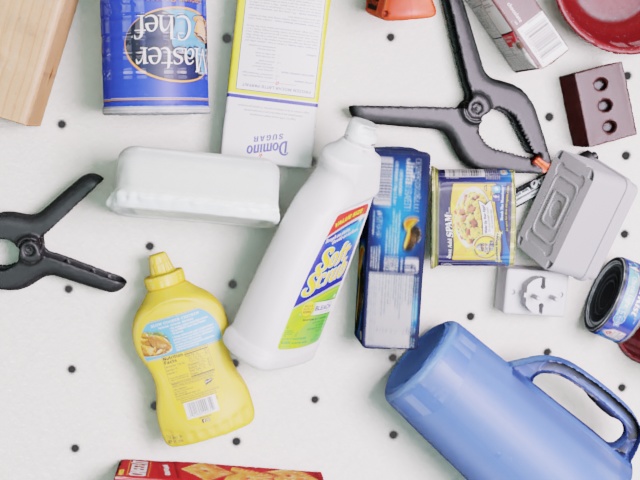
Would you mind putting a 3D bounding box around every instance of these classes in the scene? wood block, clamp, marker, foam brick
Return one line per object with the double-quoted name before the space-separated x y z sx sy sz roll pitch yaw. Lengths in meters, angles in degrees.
"wood block" -0.283 -0.219 1.007 0.090 0.091 0.206 17 94 -7
"clamp" 0.156 -0.144 1.083 0.210 0.036 0.164 31 92 -10
"marker" 0.235 -0.060 1.109 0.121 0.020 0.020 -28 98 -2
"clamp" -0.280 -0.004 1.057 0.171 0.039 0.120 -3 95 -5
"foam brick" 0.283 -0.137 1.089 0.053 0.051 0.078 -15 98 -4

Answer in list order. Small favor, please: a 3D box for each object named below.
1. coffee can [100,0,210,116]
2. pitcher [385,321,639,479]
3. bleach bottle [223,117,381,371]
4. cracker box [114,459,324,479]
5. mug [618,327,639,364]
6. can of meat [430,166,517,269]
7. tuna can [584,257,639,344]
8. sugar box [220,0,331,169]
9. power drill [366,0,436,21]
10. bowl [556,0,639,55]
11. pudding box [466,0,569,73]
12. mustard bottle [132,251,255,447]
"coffee can" -0.157 -0.190 1.016 0.102 0.103 0.140 -1 96 -5
"pitcher" 0.193 0.189 1.081 0.243 0.145 0.149 42 57 -5
"bleach bottle" -0.007 0.001 1.025 0.068 0.102 0.251 34 113 32
"cracker box" -0.107 0.317 1.093 0.213 0.072 0.164 5 95 -5
"mug" 0.376 0.094 1.108 0.117 0.081 0.093 -1 96 -5
"can of meat" 0.153 -0.023 1.074 0.084 0.057 0.102 0 105 6
"tuna can" 0.306 0.061 1.096 0.033 0.086 0.086 22 94 -5
"sugar box" -0.045 -0.163 1.059 0.093 0.048 0.176 7 99 -6
"power drill" 0.075 -0.302 0.995 0.057 0.184 0.188 -4 106 -5
"bowl" 0.304 -0.267 1.075 0.162 0.055 0.162 -1 96 -5
"pudding box" 0.188 -0.220 1.052 0.039 0.090 0.113 -35 99 0
"mustard bottle" -0.136 0.105 1.072 0.096 0.058 0.191 -16 98 -1
